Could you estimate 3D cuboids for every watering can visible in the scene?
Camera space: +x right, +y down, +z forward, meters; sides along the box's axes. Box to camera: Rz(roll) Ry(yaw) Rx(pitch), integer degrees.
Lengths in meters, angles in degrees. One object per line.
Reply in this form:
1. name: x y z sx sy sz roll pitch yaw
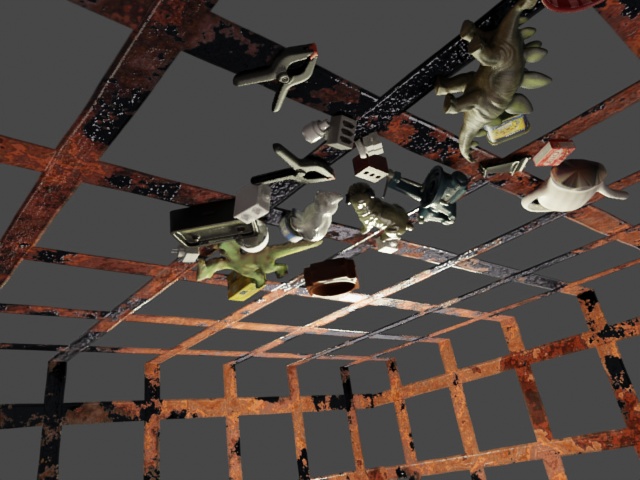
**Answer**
1. watering can: 0.786 -0.158 1.542 0.348 0.106 0.220 -9 154 0

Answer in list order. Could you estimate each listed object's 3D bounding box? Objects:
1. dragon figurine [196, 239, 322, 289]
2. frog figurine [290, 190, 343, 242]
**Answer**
1. dragon figurine: -0.220 0.037 1.634 0.407 0.125 0.239 -29 141 19
2. frog figurine: 0.004 -0.073 1.447 0.158 0.122 0.138 -27 -177 16
